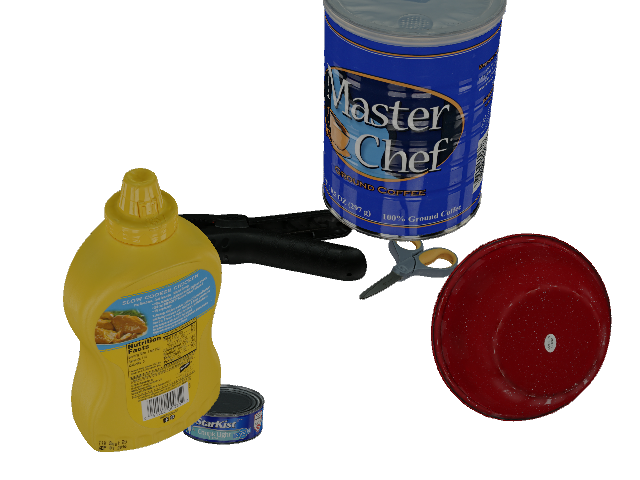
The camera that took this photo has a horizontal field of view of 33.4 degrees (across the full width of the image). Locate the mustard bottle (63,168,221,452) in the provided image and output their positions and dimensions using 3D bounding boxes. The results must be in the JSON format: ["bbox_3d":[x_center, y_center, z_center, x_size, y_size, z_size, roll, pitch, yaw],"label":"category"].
[{"bbox_3d":[-0.106,0.039,0.642,0.096,0.192,0.058,-19,45,-28],"label":"mustard bottle"}]

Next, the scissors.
[{"bbox_3d":[0.085,0.026,1.260,0.201,0.016,0.096,-10,40,-45],"label":"scissors"}]

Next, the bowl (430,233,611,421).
[{"bbox_3d":[0.175,0.077,0.872,0.162,0.162,0.055,0,8,-12],"label":"bowl"}]

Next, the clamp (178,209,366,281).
[{"bbox_3d":[-0.064,0.001,0.839,0.210,0.036,0.164,0,12,-9],"label":"clamp"}]

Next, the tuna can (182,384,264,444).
[{"bbox_3d":[-0.101,0.178,1.096,0.086,0.034,0.086,3,12,-1],"label":"tuna can"}]

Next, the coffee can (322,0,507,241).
[{"bbox_3d":[0.052,-0.085,0.638,0.103,0.140,0.103,0,40,0],"label":"coffee can"}]
